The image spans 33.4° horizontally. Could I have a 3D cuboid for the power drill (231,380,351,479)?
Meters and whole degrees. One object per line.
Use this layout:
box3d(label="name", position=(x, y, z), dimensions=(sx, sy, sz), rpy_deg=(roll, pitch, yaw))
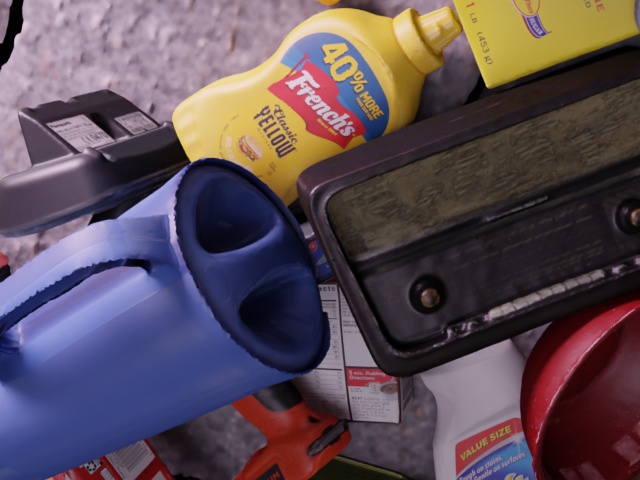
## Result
box3d(label="power drill", position=(-0.081, 0.106, 0.757), dimensions=(0.188, 0.057, 0.185), rpy_deg=(51, 128, 6))

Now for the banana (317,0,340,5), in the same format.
box3d(label="banana", position=(-0.074, -0.201, 0.673), dimensions=(0.198, 0.037, 0.070), rpy_deg=(15, 132, 10))

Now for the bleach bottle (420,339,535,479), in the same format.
box3d(label="bleach bottle", position=(0.120, 0.166, 0.749), dimensions=(0.103, 0.068, 0.251), rpy_deg=(-14, 105, 16))

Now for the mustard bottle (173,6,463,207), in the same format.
box3d(label="mustard bottle", position=(0.005, -0.091, 0.680), dimensions=(0.192, 0.058, 0.096), rpy_deg=(-29, 99, 23))

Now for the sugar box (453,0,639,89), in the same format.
box3d(label="sugar box", position=(0.165, -0.162, 0.616), dimensions=(0.176, 0.048, 0.093), rpy_deg=(-19, 105, 22))

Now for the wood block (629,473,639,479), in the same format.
box3d(label="wood block", position=(0.207, 0.218, 0.686), dimensions=(0.206, 0.090, 0.091), rpy_deg=(-27, 104, -4))

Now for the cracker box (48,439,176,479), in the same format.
box3d(label="cracker box", position=(-0.187, 0.227, 0.819), dimensions=(0.214, 0.072, 0.164), rpy_deg=(-26, 103, 41))

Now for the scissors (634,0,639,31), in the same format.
box3d(label="scissors", position=(0.249, -0.178, 0.557), dimensions=(0.096, 0.016, 0.202), rpy_deg=(36, 113, -3))

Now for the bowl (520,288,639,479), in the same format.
box3d(label="bowl", position=(0.180, 0.086, 0.677), dimensions=(0.055, 0.161, 0.162), rpy_deg=(43, 125, 44))

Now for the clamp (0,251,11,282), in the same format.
box3d(label="clamp", position=(-0.259, 0.005, 0.743), dimensions=(0.164, 0.036, 0.210), rpy_deg=(61, 156, -8))

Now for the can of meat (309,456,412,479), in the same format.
box3d(label="can of meat", position=(0.023, 0.215, 0.797), dimensions=(0.102, 0.057, 0.084), rpy_deg=(14, 112, 9))

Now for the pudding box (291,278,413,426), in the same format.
box3d(label="pudding box", position=(0.015, 0.073, 0.753), dimensions=(0.090, 0.039, 0.113), rpy_deg=(0, 108, 18))

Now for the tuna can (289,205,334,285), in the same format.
box3d(label="tuna can", position=(-0.005, 0.001, 0.704), dimensions=(0.086, 0.086, 0.034), rpy_deg=(-20, 106, 21))

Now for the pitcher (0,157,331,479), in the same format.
box3d(label="pitcher", position=(-0.129, 0.059, 0.634), dimensions=(0.243, 0.145, 0.149), rpy_deg=(-29, 109, 26))
